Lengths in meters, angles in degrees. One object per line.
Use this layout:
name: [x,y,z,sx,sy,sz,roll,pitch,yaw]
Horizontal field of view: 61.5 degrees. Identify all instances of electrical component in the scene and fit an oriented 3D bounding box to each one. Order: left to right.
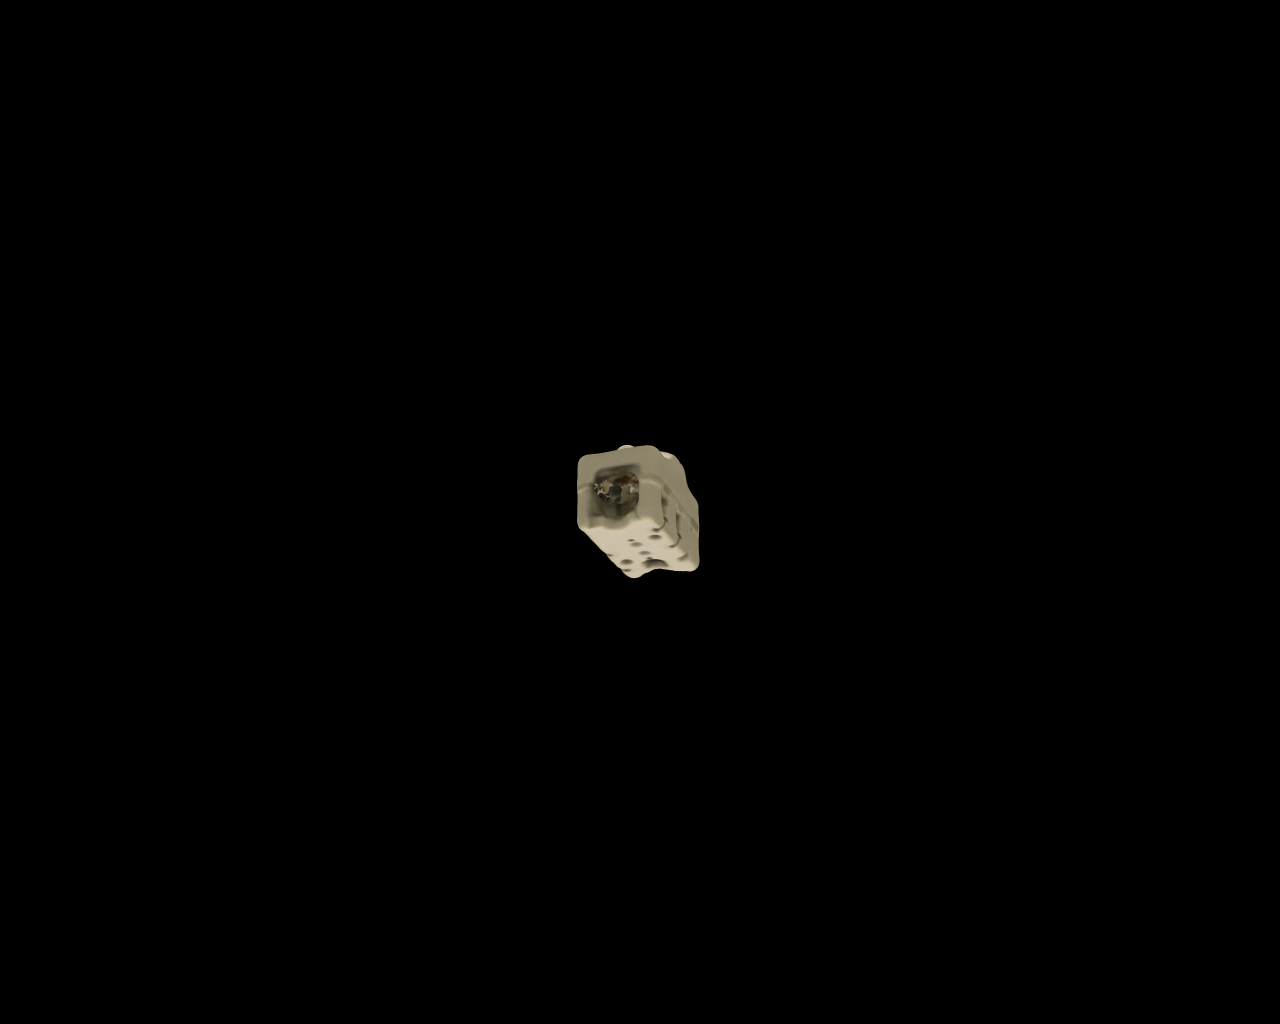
electrical component: [0.001,-0.003,0.650,0.050,0.056,0.089,-8,-26,18]
